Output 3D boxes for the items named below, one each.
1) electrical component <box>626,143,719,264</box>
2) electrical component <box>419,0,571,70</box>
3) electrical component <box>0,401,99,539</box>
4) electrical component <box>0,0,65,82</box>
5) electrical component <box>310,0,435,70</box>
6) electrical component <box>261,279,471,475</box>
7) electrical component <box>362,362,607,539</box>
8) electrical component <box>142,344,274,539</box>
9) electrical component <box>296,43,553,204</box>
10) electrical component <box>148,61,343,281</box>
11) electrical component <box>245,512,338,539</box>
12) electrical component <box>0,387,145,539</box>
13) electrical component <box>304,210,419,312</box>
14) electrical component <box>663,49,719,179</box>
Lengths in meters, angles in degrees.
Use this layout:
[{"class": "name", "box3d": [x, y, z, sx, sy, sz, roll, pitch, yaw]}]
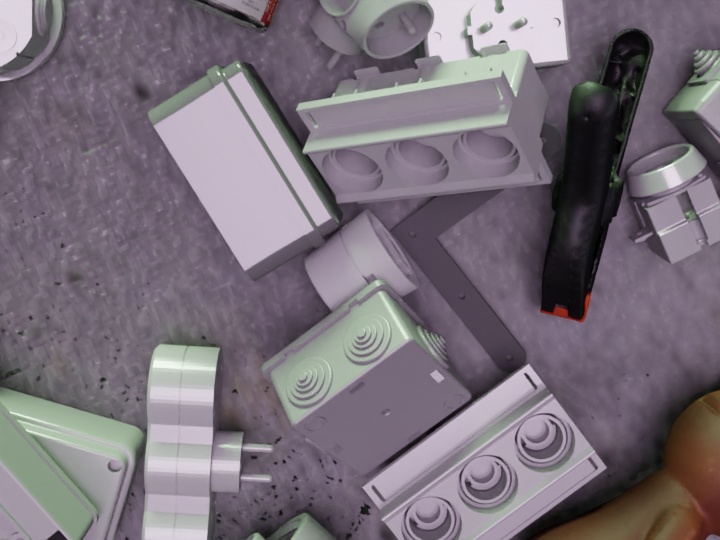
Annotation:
[{"class": "electrical component", "box3d": [0.188, -0.041, 0.639, 0.066, 0.048, 0.055, -27, 105, 2]}, {"class": "electrical component", "box3d": [0.077, -0.136, 0.609, 0.083, 0.075, 0.047, -7, 97, 0]}, {"class": "electrical component", "box3d": [-0.221, 0.135, 0.587, 0.109, 0.056, 0.108, -39, 97, 4]}, {"class": "electrical component", "box3d": [-0.214, -0.149, 0.613, 0.080, 0.051, 0.080, 0, 98, -1]}, {"class": "electrical component", "box3d": [-0.003, -0.150, 0.614, 0.079, 0.044, 0.077, -50, 56, 39]}, {"class": "electrical component", "box3d": [0.006, 0.065, 0.622, 0.100, 0.048, 0.100, -37, 138, 8]}, {"class": "electrical component", "box3d": [0.073, 0.120, 0.648, 0.121, 0.063, 0.078, -37, 97, 3]}, {"class": "electrical component", "box3d": [-0.089, 0.115, 0.649, 0.074, 0.052, 0.138, 3, 98, -2]}, {"class": "electrical component", "box3d": [0.038, -0.080, 0.595, 0.121, 0.063, 0.078, -4, 140, 31]}, {"class": "electrical component", "box3d": [-0.062, -0.058, 0.615, 0.057, 0.078, 0.113, -31, 97, 6]}, {"class": "electrical component", "box3d": [-0.055, 0.191, 0.635, 0.108, 0.108, 0.060, -42, 91, 4]}, {"class": "electrical component", "box3d": [-0.195, 0.123, 0.645, 0.113, 0.057, 0.078, 17, 97, -3]}, {"class": "electrical component", "box3d": [0.000, 0.000, 0.635, 0.047, 0.055, 0.055, -34, 97, 10]}, {"class": "electrical component", "box3d": [0.223, -0.087, 0.625, 0.096, 0.061, 0.061, 42, 94, -6]}]
